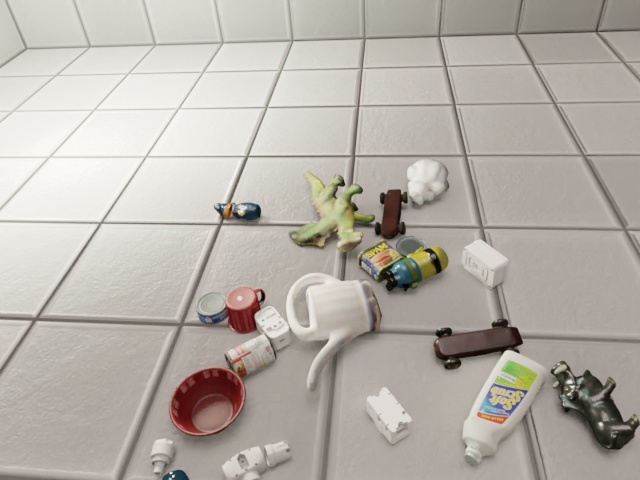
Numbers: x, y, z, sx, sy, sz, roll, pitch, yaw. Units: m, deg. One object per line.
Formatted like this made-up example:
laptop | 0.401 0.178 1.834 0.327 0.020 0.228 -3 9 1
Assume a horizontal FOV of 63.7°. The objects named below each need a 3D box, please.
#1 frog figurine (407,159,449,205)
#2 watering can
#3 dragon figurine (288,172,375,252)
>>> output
frog figurine | 0.331 -0.188 1.639 0.139 0.120 0.161 42 45 19
watering can | 0.039 0.196 1.215 0.224 0.101 0.356 -8 38 -5
dragon figurine | 0.005 -0.079 1.563 0.246 0.119 0.415 -38 42 -22
